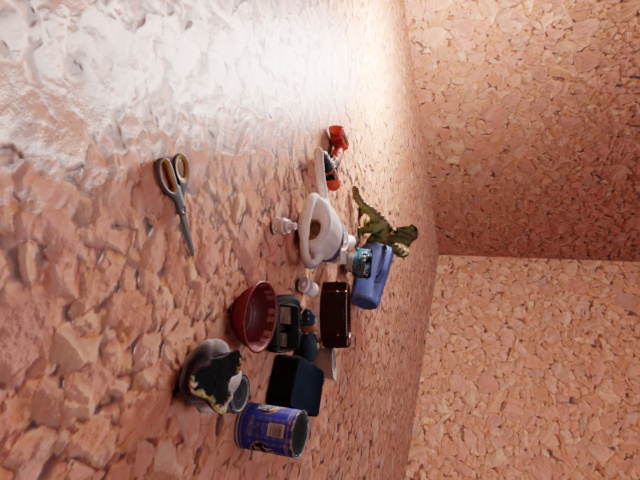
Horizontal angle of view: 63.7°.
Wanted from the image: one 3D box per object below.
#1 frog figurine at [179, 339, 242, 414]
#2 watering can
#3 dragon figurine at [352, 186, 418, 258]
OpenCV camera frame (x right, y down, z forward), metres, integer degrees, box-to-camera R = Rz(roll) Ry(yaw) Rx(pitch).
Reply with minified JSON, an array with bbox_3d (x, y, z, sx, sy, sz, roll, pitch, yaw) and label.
[{"bbox_3d":[-0.211,0.261,1.002,0.158,0.123,0.138,150,-64,-73],"label":"frog figurine"},{"bbox_3d":[0.005,-0.076,1.504,0.221,0.104,0.353,48,47,-62],"label":"watering can"},{"bbox_3d":[0.266,-0.055,2.011,0.401,0.243,0.125,68,35,-49],"label":"dragon figurine"}]
